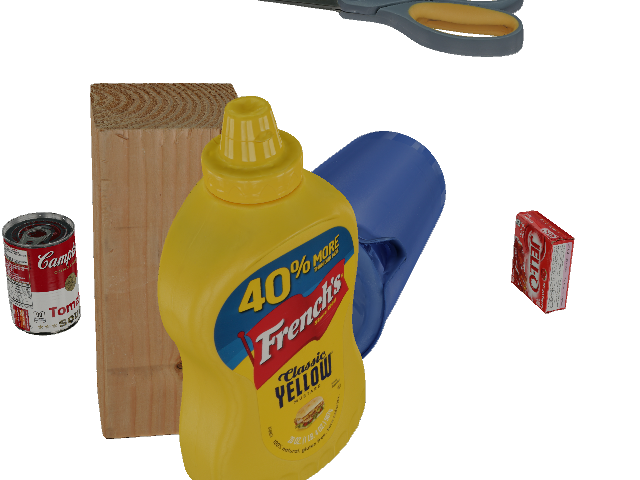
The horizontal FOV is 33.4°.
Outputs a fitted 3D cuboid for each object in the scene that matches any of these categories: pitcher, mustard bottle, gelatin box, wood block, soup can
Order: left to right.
[{"bbox_3d":[-0.271,0.033,1.041,0.068,0.102,0.068,2,28,-1],"label":"soup can"},{"bbox_3d":[-0.097,0.012,0.672,0.090,0.206,0.090,-2,25,-13],"label":"wood block"},{"bbox_3d":[-0.024,0.025,0.469,0.096,0.192,0.058,-29,43,-31],"label":"mustard bottle"},{"bbox_3d":[0.015,-0.002,0.884,0.149,0.145,0.242,21,29,12],"label":"pitcher"},{"bbox_3d":[0.237,0.022,1.149,0.030,0.089,0.073,-11,29,-18],"label":"gelatin box"}]

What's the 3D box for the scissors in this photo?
[{"bbox_3d":[0.037,-0.153,0.666,0.202,0.016,0.096,20,44,25],"label":"scissors"}]
